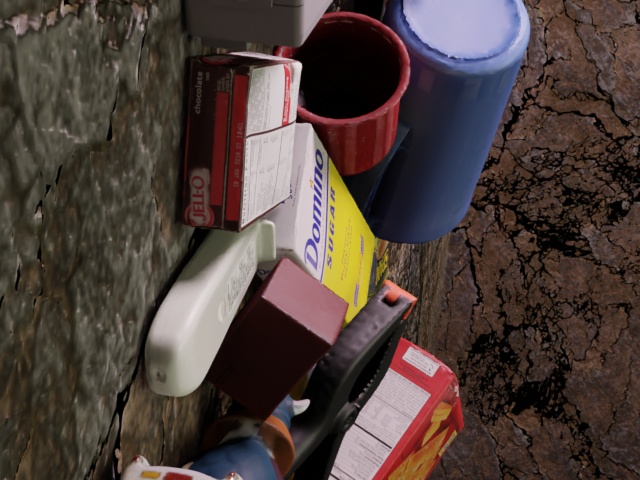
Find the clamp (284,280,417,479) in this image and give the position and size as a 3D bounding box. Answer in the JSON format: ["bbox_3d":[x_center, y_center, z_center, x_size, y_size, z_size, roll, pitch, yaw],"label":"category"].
[{"bbox_3d":[0.001,0.125,0.758,0.210,0.036,0.164,-61,159,10],"label":"clamp"}]

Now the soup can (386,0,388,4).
[{"bbox_3d":[0.069,-0.237,0.985,0.102,0.068,0.068,76,24,-65],"label":"soup can"}]

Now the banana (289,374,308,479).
[{"bbox_3d":[-0.027,0.131,0.831,0.069,0.037,0.198,-52,149,-68],"label":"banana"}]

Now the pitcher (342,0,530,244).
[{"bbox_3d":[0.083,-0.101,0.875,0.243,0.145,0.149,103,-21,-61],"label":"pitcher"}]

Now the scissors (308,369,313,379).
[{"bbox_3d":[-0.013,0.106,0.928,0.202,0.016,0.096,142,-64,-84],"label":"scissors"}]

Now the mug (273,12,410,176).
[{"bbox_3d":[0.010,-0.107,0.750,0.081,0.093,0.117,87,-22,-63],"label":"mug"}]

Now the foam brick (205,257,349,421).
[{"bbox_3d":[-0.028,0.060,0.652,0.078,0.053,0.051,-50,-174,32],"label":"foam brick"}]

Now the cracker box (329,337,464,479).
[{"bbox_3d":[0.047,0.215,0.977,0.213,0.072,0.164,-53,157,-17],"label":"cracker box"}]

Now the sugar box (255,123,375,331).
[{"bbox_3d":[-0.005,0.001,0.748,0.176,0.048,0.093,59,35,-62],"label":"sugar box"}]

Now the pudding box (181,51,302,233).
[{"bbox_3d":[-0.043,-0.059,0.603,0.113,0.039,0.090,-39,136,-72],"label":"pudding box"}]

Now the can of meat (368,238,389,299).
[{"bbox_3d":[0.035,0.002,1.019,0.102,0.057,0.084,-52,146,-69],"label":"can of meat"}]

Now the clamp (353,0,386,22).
[{"bbox_3d":[0.040,-0.181,0.926,0.120,0.039,0.171,-64,177,15],"label":"clamp"}]
